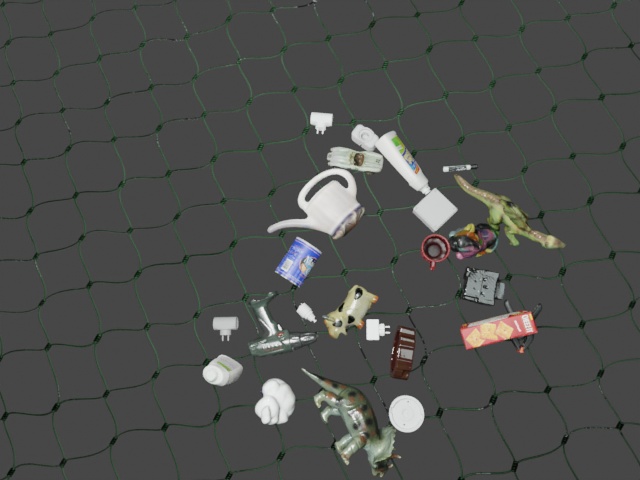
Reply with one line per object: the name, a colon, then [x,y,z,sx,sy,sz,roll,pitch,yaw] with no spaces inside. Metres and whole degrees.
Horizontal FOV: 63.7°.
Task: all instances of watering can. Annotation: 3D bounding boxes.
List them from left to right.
watering can: [0.005,-0.089,1.773,0.349,0.103,0.226,-45,79,-7]

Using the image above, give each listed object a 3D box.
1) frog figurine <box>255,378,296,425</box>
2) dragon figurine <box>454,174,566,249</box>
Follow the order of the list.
frog figurine: [-0.142,0.510,1.622,0.123,0.158,0.139,-12,78,0]
dragon figurine: [0.607,-0.099,1.673,0.412,0.241,0.122,40,89,9]
